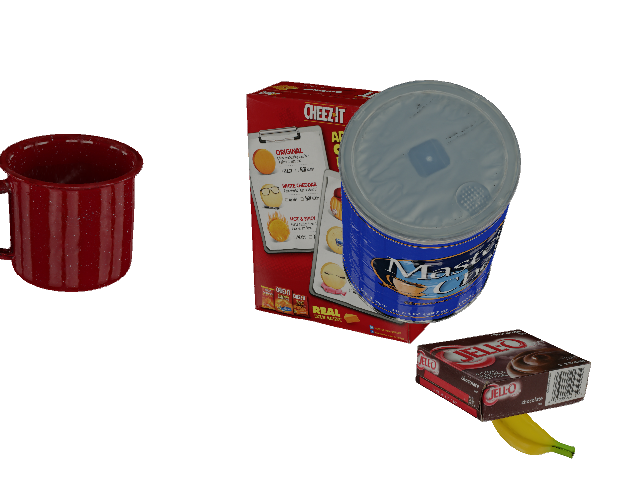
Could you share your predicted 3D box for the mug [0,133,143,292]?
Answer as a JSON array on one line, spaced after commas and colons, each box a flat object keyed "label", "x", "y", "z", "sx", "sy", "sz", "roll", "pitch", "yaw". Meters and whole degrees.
[{"label": "mug", "x": -0.178, "y": -0.016, "z": 0.714, "sx": 0.117, "sy": 0.081, "sz": 0.093, "roll": -9, "pitch": 29, "yaw": -28}]

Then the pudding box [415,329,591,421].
[{"label": "pudding box", "x": 0.148, "y": 0.108, "z": 0.873, "sx": 0.113, "sy": 0.039, "sz": 0.090, "roll": -3, "pitch": 16, "yaw": -31}]

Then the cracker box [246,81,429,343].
[{"label": "cracker box", "x": 0.022, "y": -0.029, "z": 0.968, "sx": 0.164, "sy": 0.214, "sz": 0.072, "roll": 10, "pitch": 24, "yaw": 26}]

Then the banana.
[{"label": "banana", "x": 0.216, "y": 0.182, "z": 1.187, "sx": 0.069, "sy": 0.037, "sz": 0.198, "roll": 11, "pitch": 25, "yaw": -14}]

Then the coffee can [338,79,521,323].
[{"label": "coffee can", "x": 0.063, "y": -0.019, "z": 0.662, "sx": 0.103, "sy": 0.103, "sz": 0.140, "roll": 0, "pitch": -23, "yaw": 2}]
